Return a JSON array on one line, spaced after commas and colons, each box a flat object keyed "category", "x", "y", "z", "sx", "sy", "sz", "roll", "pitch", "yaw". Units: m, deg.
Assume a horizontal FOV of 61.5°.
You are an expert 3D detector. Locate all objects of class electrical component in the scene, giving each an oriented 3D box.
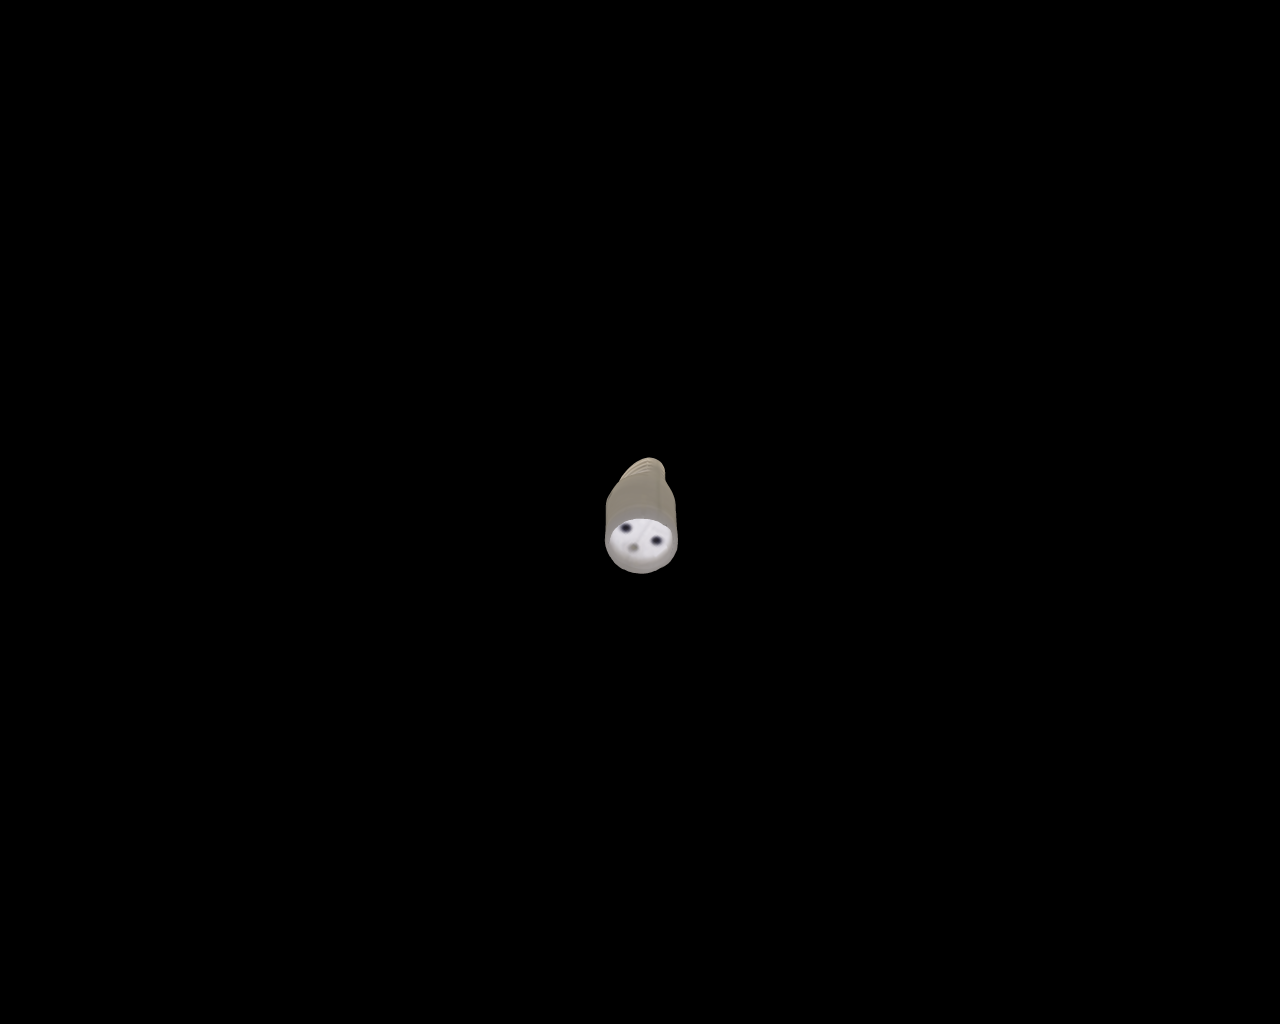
[{"category": "electrical component", "x": 0.001, "y": -0.003, "z": 0.650, "sx": 0.043, "sy": 0.043, "sz": 0.081, "roll": 0, "pitch": 34, "yaw": 0}]
